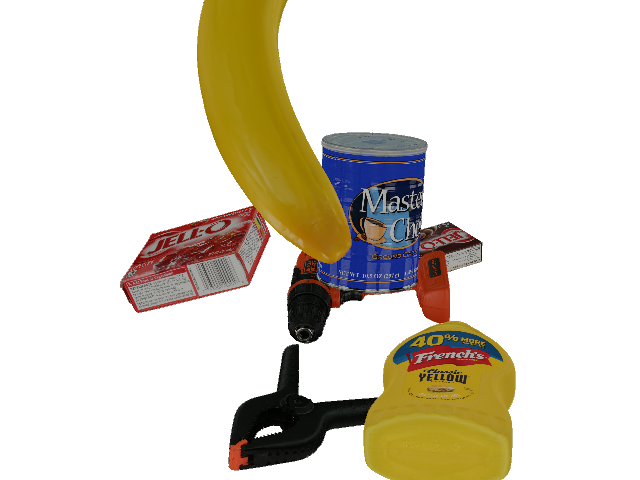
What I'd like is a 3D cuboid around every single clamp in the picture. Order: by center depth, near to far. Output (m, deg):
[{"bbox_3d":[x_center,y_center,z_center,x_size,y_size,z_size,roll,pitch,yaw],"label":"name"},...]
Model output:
[{"bbox_3d":[-0.013,0.180,1.092,0.165,0.036,0.209,17,28,25],"label":"clamp"}]

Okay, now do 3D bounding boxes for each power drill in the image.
[{"bbox_3d":[0.055,0.061,1.241,0.187,0.057,0.184,0,28,4],"label":"power drill"}]

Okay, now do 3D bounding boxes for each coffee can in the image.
[{"bbox_3d":[0.050,-0.030,1.050,0.103,0.140,0.103,2,14,-1],"label":"coffee can"}]

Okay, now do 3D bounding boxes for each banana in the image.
[{"bbox_3d":[-0.022,-0.078,0.488,0.069,0.198,0.037,0,-32,-1],"label":"banana"}]

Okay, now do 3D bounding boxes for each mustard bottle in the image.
[{"bbox_3d":[0.092,0.106,0.768,0.096,0.058,0.191,0,19,12],"label":"mustard bottle"}]

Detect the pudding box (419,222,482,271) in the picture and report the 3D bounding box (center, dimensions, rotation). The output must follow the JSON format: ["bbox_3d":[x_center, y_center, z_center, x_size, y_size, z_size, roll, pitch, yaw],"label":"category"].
[{"bbox_3d":[0.172,0.015,1.596,0.113,0.039,0.090,-18,27,-22],"label":"pudding box"}]

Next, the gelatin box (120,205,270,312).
[{"bbox_3d":[-0.086,0.012,0.739,0.089,0.030,0.073,-14,23,17],"label":"gelatin box"}]
